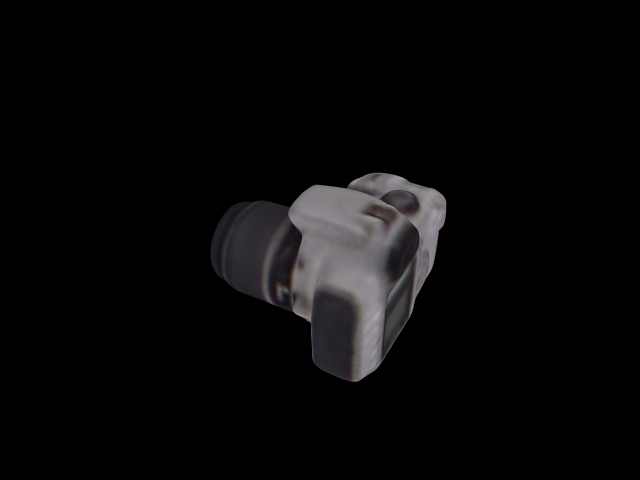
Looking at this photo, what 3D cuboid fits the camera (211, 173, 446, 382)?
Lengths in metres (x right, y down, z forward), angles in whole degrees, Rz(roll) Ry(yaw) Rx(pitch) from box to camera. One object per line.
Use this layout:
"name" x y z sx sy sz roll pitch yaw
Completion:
"camera" 0.004 0.001 0.400 0.136 0.101 0.143 17 40 22
